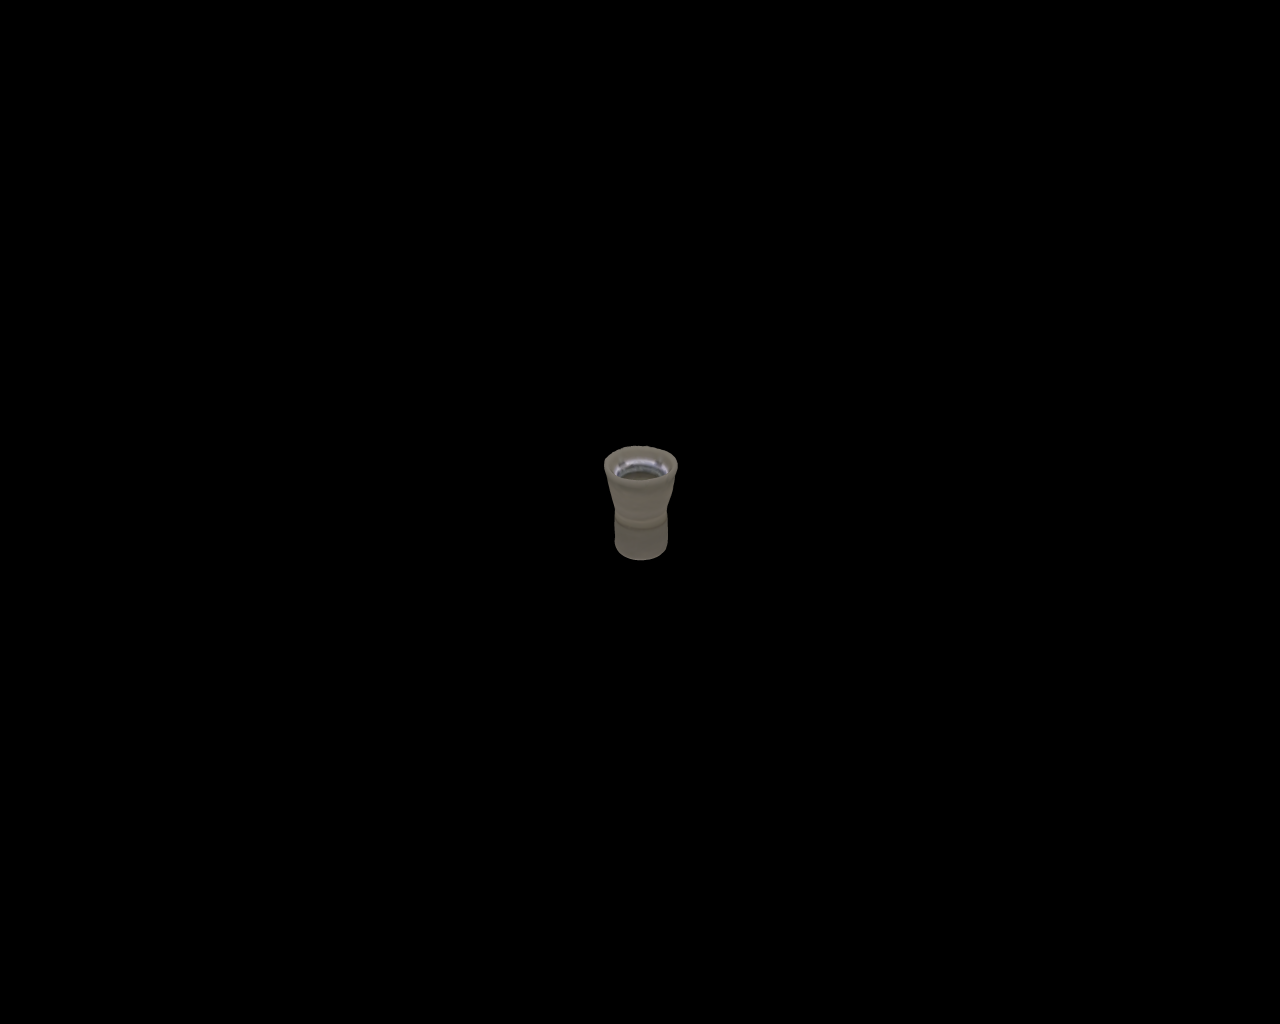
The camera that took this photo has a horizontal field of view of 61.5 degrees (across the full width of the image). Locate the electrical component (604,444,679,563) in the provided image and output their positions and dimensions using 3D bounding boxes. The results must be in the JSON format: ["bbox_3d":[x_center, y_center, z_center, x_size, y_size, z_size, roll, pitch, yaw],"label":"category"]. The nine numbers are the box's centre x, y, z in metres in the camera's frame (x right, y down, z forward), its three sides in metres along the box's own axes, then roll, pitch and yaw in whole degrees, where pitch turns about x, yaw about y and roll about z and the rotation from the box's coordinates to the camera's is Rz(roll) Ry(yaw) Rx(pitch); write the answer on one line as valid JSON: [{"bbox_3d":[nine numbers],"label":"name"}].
[{"bbox_3d":[0.001,-0.003,0.650,0.044,0.065,0.044,0,34,0],"label":"electrical component"}]
